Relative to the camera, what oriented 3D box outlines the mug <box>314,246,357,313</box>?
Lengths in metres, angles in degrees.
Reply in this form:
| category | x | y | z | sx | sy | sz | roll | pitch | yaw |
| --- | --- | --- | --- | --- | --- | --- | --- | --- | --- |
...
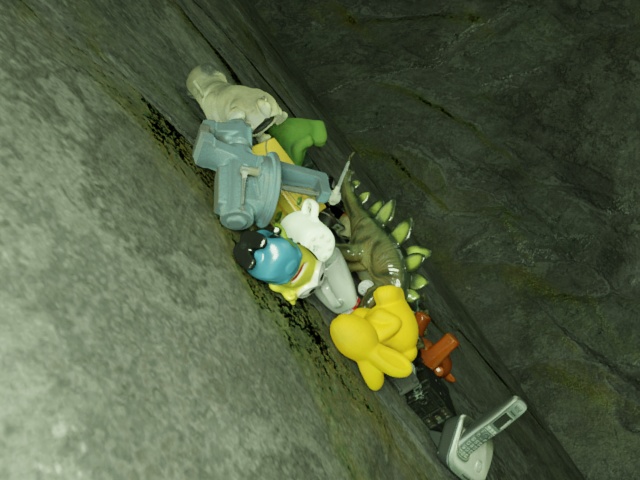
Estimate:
| category | x | y | z | sx | sy | sz | roll | pitch | yaw |
| --- | --- | --- | --- | --- | --- | --- | --- | --- | --- |
| mug | 0.025 | 0.080 | 0.943 | 0.107 | 0.081 | 0.110 | 57 | 7 | -26 |

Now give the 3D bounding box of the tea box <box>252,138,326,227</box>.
| category | x | y | z | sx | sy | sz | roll | pitch | yaw |
| --- | --- | --- | --- | --- | --- | --- | --- | --- | --- |
| tea box | -0.077 | -0.097 | 1.002 | 0.169 | 0.068 | 0.098 | 51 | 34 | -3 |

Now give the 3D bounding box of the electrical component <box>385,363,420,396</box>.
| category | x | y | z | sx | sy | sz | roll | pitch | yaw |
| --- | --- | --- | --- | --- | --- | --- | --- | --- | --- |
| electrical component | 0.139 | 0.227 | 1.024 | 0.119 | 0.048 | 0.075 | 51 | 13 | -8 |

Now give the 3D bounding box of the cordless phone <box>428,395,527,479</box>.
| category | x | y | z | sx | sy | sz | roll | pitch | yaw |
| --- | --- | --- | --- | --- | --- | --- | --- | --- | --- |
| cordless phone | 0.310 | 0.358 | 0.989 | 0.146 | 0.184 | 0.089 | 44 | 12 | -33 |

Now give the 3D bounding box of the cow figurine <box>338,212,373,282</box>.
| category | x | y | z | sx | sy | sz | roll | pitch | yaw |
| --- | --- | --- | --- | --- | --- | --- | --- | --- | --- |
| cow figurine | 0.110 | 0.018 | 1.267 | 0.194 | 0.127 | 0.085 | 55 | 10 | -8 |

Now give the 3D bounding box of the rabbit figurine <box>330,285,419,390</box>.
| category | x | y | z | sx | sy | sz | roll | pitch | yaw |
| --- | --- | --- | --- | --- | --- | --- | --- | --- | --- |
| rabbit figurine | 0.085 | 0.169 | 0.913 | 0.173 | 0.122 | 0.162 | 9 | 55 | -50 |

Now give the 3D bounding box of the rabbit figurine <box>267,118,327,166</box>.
| category | x | y | z | sx | sy | sz | roll | pitch | yaw |
| --- | --- | --- | --- | --- | --- | --- | --- | --- | --- |
| rabbit figurine | -0.061 | -0.179 | 1.187 | 0.159 | 0.121 | 0.170 | -4 | 90 | -55 |

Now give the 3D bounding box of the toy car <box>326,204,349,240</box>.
| category | x | y | z | sx | sy | sz | roll | pitch | yaw |
| --- | --- | --- | --- | --- | --- | --- | --- | --- | --- |
| toy car | 0.028 | -0.058 | 1.318 | 0.201 | 0.056 | 0.073 | 26 | 35 | -49 |

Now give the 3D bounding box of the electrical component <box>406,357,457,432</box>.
| category | x | y | z | sx | sy | sz | roll | pitch | yaw |
| --- | --- | --- | --- | --- | --- | --- | --- | --- | --- |
| electrical component | 0.223 | 0.317 | 1.069 | 0.134 | 0.058 | 0.115 | 49 | 16 | -19 |

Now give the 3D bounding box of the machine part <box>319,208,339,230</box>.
| category | x | y | z | sx | sy | sz | roll | pitch | yaw |
| --- | --- | --- | --- | --- | --- | --- | --- | --- | --- |
| machine part | -0.002 | -0.003 | 1.064 | 0.084 | 0.039 | 0.139 | 40 | 46 | -27 |

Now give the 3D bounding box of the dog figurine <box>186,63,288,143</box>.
| category | x | y | z | sx | sy | sz | roll | pitch | yaw |
| --- | --- | --- | --- | --- | --- | --- | --- | --- | --- |
| dog figurine | -0.166 | -0.263 | 0.978 | 0.121 | 0.172 | 0.190 | -36 | 89 | -41 |

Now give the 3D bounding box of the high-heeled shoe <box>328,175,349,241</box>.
| category | x | y | z | sx | sy | sz | roll | pitch | yaw |
| --- | --- | --- | --- | --- | --- | --- | --- | --- | --- |
| high-heeled shoe | 0.023 | -0.081 | 1.410 | 0.248 | 0.086 | 0.145 | 17 | 67 | -40 |

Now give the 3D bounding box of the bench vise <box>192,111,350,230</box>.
| category | x | y | z | sx | sy | sz | roll | pitch | yaw |
| --- | --- | --- | --- | --- | --- | --- | --- | --- | --- |
| bench vise | -0.081 | -0.106 | 0.863 | 0.240 | 0.128 | 0.224 | 9 | 43 | -22 |

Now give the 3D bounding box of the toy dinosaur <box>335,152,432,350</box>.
| category | x | y | z | sx | sy | sz | roll | pitch | yaw |
| --- | --- | --- | --- | --- | --- | --- | --- | --- | --- |
| toy dinosaur | 0.118 | 0.017 | 1.148 | 0.471 | 0.198 | 0.105 | 63 | 10 | 25 |

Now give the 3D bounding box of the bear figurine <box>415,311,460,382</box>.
| category | x | y | z | sx | sy | sz | roll | pitch | yaw |
| --- | --- | --- | --- | --- | --- | --- | --- | --- | --- |
| bear figurine | 0.258 | 0.250 | 1.201 | 0.120 | 0.132 | 0.195 | 39 | 10 | 37 |

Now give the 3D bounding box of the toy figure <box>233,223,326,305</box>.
| category | x | y | z | sx | sy | sz | roll | pitch | yaw |
| --- | --- | --- | --- | --- | --- | --- | --- | --- | --- |
| toy figure | -0.057 | 0.029 | 0.795 | 0.180 | 0.082 | 0.089 | 30 | 28 | -53 |

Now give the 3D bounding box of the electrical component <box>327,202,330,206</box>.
| category | x | y | z | sx | sy | sz | roll | pitch | yaw |
| --- | --- | --- | --- | --- | --- | --- | --- | --- | --- |
| electrical component | -0.008 | -0.068 | 1.184 | 0.078 | 0.045 | 0.102 | 61 | 30 | -57 |

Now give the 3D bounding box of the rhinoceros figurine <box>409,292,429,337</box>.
| category | x | y | z | sx | sy | sz | roll | pitch | yaw |
| --- | --- | --- | --- | --- | --- | --- | --- | --- | --- |
| rhinoceros figurine | 0.191 | 0.159 | 1.247 | 0.190 | 0.112 | 0.073 | 58 | 36 | -43 |

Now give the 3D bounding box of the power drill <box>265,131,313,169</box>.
| category | x | y | z | sx | sy | sz | roll | pitch | yaw |
| --- | --- | --- | --- | --- | --- | --- | --- | --- | --- |
| power drill | -0.112 | -0.274 | 1.373 | 0.232 | 0.086 | 0.207 | 60 | 7 | 14 |
